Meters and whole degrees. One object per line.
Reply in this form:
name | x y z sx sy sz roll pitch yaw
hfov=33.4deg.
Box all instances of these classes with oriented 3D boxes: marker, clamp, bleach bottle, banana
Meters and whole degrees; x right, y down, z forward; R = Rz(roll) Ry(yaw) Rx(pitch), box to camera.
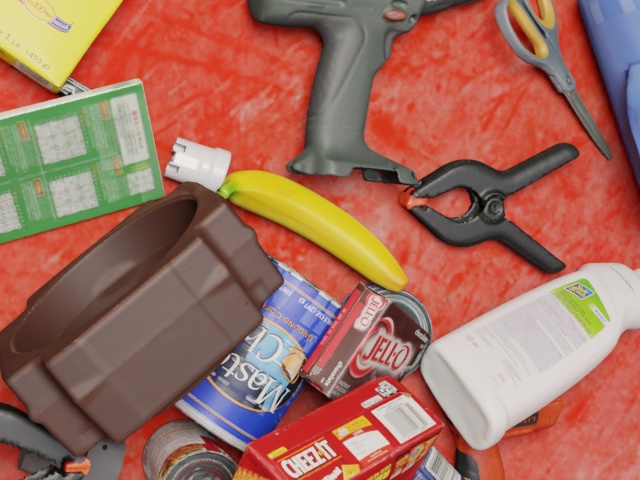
marker | -0.194 -0.117 0.854 0.121 0.020 0.020 32 86 -18
clamp | -0.271 0.152 0.753 0.209 0.036 0.164 -5 96 -21
bleach bottle | 0.217 0.089 0.960 0.250 0.068 0.103 -23 65 -26
banana | -0.010 -0.013 0.902 0.197 0.069 0.037 26 126 -27
clamp | 0.159 -0.041 0.964 0.171 0.039 0.120 11 90 -18

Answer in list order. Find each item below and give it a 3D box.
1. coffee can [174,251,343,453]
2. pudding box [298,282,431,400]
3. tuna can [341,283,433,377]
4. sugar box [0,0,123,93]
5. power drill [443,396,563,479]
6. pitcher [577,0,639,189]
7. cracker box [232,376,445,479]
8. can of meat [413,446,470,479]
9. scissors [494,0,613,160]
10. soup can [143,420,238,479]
coffee can | -0.054 0.091 0.877 0.102 0.103 0.140 37 84 -18
pudding box | 0.039 0.093 0.872 0.090 0.039 0.113 -55 153 -3
tuna can | 0.056 0.082 0.948 0.086 0.034 0.086 -2 97 -16
sugar box | -0.191 -0.210 0.821 0.093 0.048 0.176 35 79 -18
power drill | 0.186 0.235 0.992 0.184 0.057 0.188 -4 97 -17
pitcher | 0.319 -0.130 0.956 0.145 0.149 0.243 -25 100 -1
cracker box | -0.013 0.220 0.836 0.163 0.072 0.214 -19 143 -45
can of meat | 0.067 0.210 0.931 0.084 0.102 0.057 49 43 -14
scissors | 0.222 -0.165 0.979 0.201 0.016 0.096 37 55 -36
soup can | -0.105 0.191 0.871 0.068 0.102 0.068 -2 96 -18
